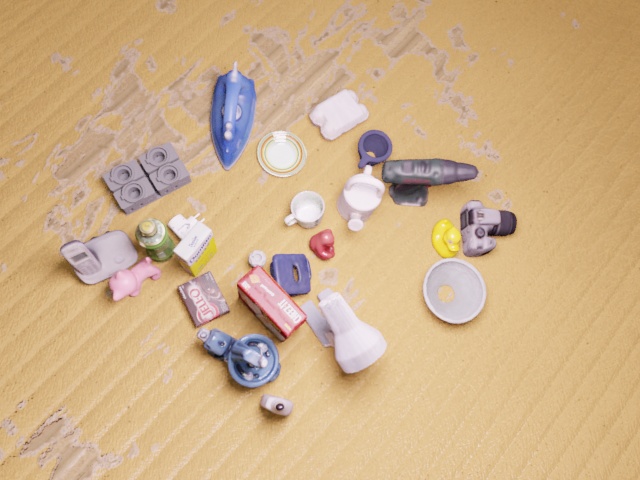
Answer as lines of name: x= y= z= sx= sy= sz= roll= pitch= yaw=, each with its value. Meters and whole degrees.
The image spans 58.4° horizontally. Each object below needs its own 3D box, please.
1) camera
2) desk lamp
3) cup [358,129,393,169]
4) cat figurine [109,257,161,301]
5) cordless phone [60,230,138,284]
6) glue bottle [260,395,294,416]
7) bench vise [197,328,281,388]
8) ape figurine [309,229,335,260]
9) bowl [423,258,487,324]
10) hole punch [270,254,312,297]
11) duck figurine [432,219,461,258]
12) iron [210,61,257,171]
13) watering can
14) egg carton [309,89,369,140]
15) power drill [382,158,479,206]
camera: x=0.452 y=-0.033 z=1.518 sx=0.137 sy=0.100 sz=0.143 roll=2 pitch=76 yaw=-7
desk lamp: x=0.049 y=0.207 z=1.346 sx=0.118 sy=0.213 sz=0.203 roll=-34 pitch=83 yaw=-14
cup: x=0.132 y=-0.225 z=1.526 sx=0.091 sy=0.095 sz=0.118 roll=35 pitch=74 yaw=2
cat figurine: x=-0.446 y=0.088 z=1.358 sx=0.067 sy=0.117 sz=0.128 roll=45 pitch=75 yaw=5
cordless phone: x=-0.513 y=0.027 z=1.329 sx=0.148 sy=0.185 sz=0.094 roll=-30 pitch=82 yaw=-13
glue bottle: x=-0.096 y=0.378 z=1.305 sx=0.078 sy=0.173 sz=0.037 roll=17 pitch=75 yaw=-3
bench vise: x=-0.186 y=0.267 z=1.296 sx=0.207 sy=0.219 sz=0.121 roll=10 pitch=75 yaw=-5
ape figurine: x=0.013 y=0.005 z=1.454 sx=0.076 sy=0.092 sz=0.078 roll=23 pitch=74 yaw=-1
bowl: x=0.336 y=0.135 z=1.475 sx=0.167 sy=0.074 sz=0.167 roll=2 pitch=76 yaw=-7
hole punch: x=-0.071 y=0.085 z=1.424 sx=0.101 sy=0.091 sz=0.108 roll=-8 pitch=77 yaw=-9
duck figurine: x=0.341 y=-0.010 z=1.505 sx=0.077 sy=0.086 sz=0.104 roll=-6 pitch=77 yaw=-9
iron: x=-0.228 y=-0.323 z=1.477 sx=0.118 sy=0.141 sz=0.258 roll=5 pitch=76 yaw=-6
watering can: x=0.107 y=-0.108 z=1.442 sx=0.101 sy=0.194 sz=0.173 roll=-6 pitch=77 yaw=-9
egg carton: x=0.052 y=-0.341 z=1.557 sx=0.150 sy=0.069 sz=0.107 roll=-35 pitch=83 yaw=-14
power drill: x=0.262 y=-0.153 z=1.466 sx=0.230 sy=0.208 sz=0.075 roll=3 pitch=76 yaw=-7
